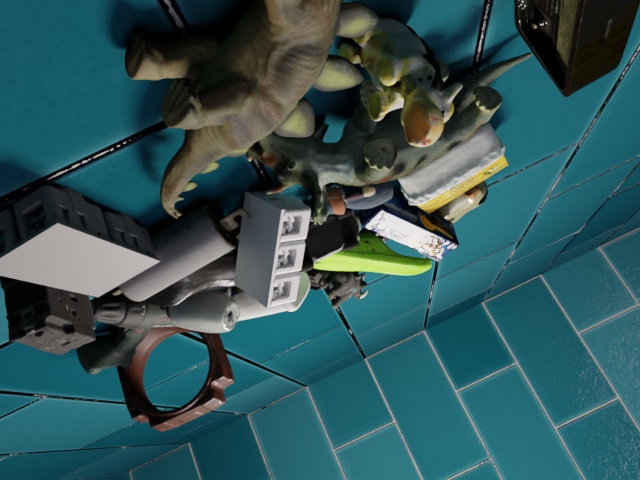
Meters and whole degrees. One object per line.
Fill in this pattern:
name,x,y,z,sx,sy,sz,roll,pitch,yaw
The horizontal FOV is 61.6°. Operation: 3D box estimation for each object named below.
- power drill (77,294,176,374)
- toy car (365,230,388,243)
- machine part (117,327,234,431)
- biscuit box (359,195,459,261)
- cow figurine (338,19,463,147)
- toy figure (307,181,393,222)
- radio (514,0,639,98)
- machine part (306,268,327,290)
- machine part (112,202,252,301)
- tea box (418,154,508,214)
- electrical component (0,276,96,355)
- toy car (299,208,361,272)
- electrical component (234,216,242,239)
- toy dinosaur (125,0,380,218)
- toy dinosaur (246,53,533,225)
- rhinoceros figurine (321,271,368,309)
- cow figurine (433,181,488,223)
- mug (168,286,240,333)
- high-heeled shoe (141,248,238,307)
power drill,-0.348,0.154,0.950,0.207,0.086,0.232,-46,155,26
toy car,0.118,-0.004,1.126,0.089,0.053,0.202,-13,154,-37
machine part,-0.289,0.258,1.072,0.201,0.201,0.087,-24,155,-2
biscuit box,0.166,-0.029,1.003,0.202,0.063,0.059,21,134,-29
cow figurine,0.095,-0.164,0.563,0.098,0.167,0.068,-11,149,-30
toy figure,0.042,-0.069,0.879,0.154,0.058,0.064,-15,150,-12
radio,0.264,-0.264,0.565,0.073,0.131,0.229,-29,159,10
machine part,-0.024,0.073,1.056,0.084,0.039,0.138,5,170,11
machine part,-0.209,0.018,0.772,0.243,0.079,0.079,-28,159,10
tea box,0.236,-0.124,0.950,0.170,0.068,0.098,-33,159,20
electrical component,-0.355,0.086,0.716,0.058,0.115,0.134,-21,159,1
toy car,-0.002,-0.003,0.919,0.056,0.073,0.202,0,-162,45
electrical component,-0.112,-0.023,0.859,0.094,0.021,0.063,-3,150,-46
toy dinosaur,-0.070,-0.147,0.512,0.471,0.105,0.198,-35,161,35
toy dinosaur,0.102,-0.137,0.720,0.405,0.131,0.192,-21,171,-24
rhinoceros figurine,0.058,0.104,1.293,0.112,0.073,0.190,-37,157,1
cow figurine,0.256,-0.064,1.101,0.127,0.085,0.195,10,139,-47
mug,-0.189,0.114,0.936,0.109,0.107,0.080,-56,146,-36
high-heeled shoe,-0.211,0.050,0.903,0.249,0.086,0.145,0,-170,-9
